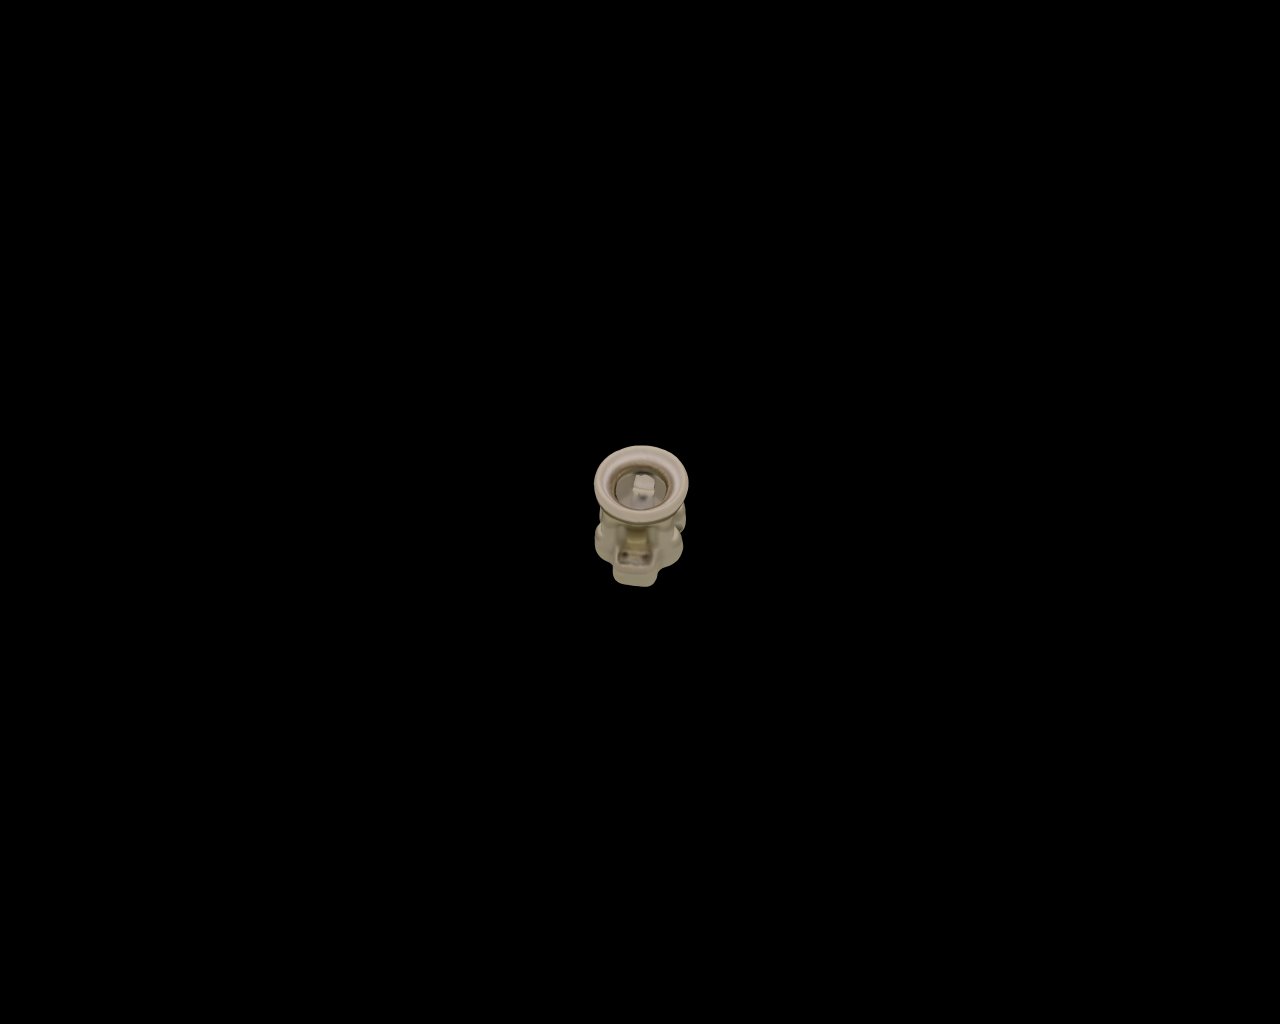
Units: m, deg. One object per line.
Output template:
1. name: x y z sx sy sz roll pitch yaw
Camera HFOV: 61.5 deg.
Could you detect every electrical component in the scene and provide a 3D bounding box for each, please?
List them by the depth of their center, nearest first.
1. electrical component: 0.001 -0.003 0.650 0.058 0.078 0.056 5 -39 5
